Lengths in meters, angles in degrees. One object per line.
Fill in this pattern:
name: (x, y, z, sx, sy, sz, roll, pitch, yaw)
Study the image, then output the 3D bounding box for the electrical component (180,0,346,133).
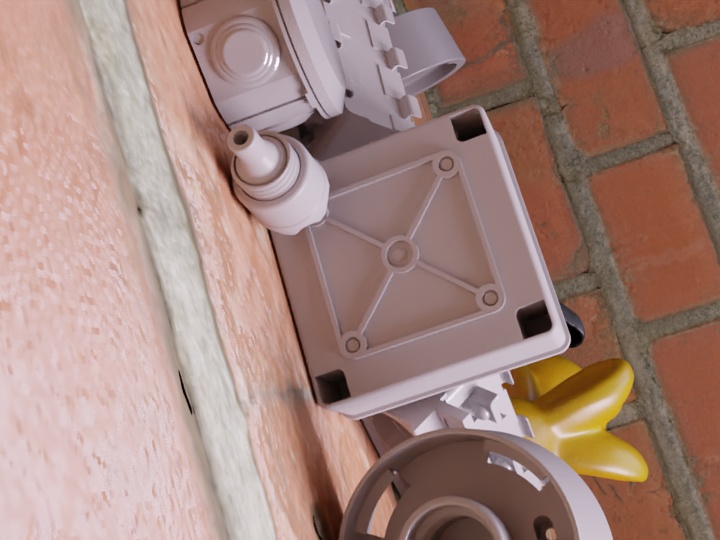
electrical component: (-0.041, -0.100, 0.473, 0.080, 0.051, 0.080, -19, 90, -82)

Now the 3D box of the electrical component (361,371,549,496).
electrical component: (0.052, 0.095, 0.554, 0.079, 0.063, 0.121, 19, -37, 46)

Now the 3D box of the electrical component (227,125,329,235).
electrical component: (-0.036, -0.039, 0.429, 0.061, 0.035, 0.035, 49, 23, -63)

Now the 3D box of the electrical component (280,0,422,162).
electrical component: (-0.011, -0.095, 0.564, 0.079, 0.063, 0.121, 17, 41, -27)

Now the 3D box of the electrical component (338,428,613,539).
electrical component: (0.043, 0.108, 0.402, 0.064, 0.099, 0.099, 37, 34, -64)

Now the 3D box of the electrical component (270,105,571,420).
electrical component: (0.024, -0.001, 0.477, 0.056, 0.109, 0.108, 36, 36, -71)

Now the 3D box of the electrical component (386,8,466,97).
electrical component: (0.024, -0.172, 0.869, 0.060, 0.108, 0.108, 65, 8, 1)

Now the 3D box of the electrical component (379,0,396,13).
electrical component: (-0.008, -0.240, 0.951, 0.150, 0.062, 0.089, 53, 20, -65)
